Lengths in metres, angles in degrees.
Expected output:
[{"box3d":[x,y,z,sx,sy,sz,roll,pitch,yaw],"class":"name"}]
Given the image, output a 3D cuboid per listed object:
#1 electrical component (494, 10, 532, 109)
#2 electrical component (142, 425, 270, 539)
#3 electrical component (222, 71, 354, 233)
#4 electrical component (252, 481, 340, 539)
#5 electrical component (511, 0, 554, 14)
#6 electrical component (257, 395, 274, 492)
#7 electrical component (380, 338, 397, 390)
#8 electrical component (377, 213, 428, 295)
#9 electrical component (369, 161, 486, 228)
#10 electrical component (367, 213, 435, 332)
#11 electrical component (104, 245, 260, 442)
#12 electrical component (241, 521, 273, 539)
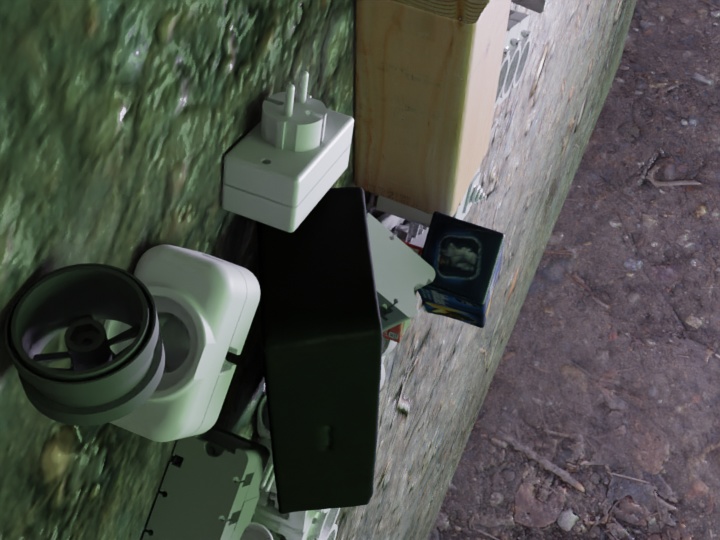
[{"box3d":[0.122,-0.205,1.069,0.150,0.062,0.089,-46,153,-60],"class":"electrical component"},{"box3d":[-0.101,0.153,0.712,0.056,0.050,0.089,23,86,-77],"class":"electrical component"},{"box3d":[-0.040,-0.079,0.629,0.083,0.047,0.075,-55,160,-49],"class":"electrical component"},{"box3d":[-0.054,0.210,0.959,0.089,0.062,0.150,-56,160,-48],"class":"electrical component"},{"box3d":[0.146,-0.292,0.966,0.048,0.100,0.099,-40,150,-41],"class":"electrical component"},{"box3d":[-0.061,0.140,0.865,0.077,0.044,0.079,76,35,-67],"class":"electrical component"},{"box3d":[-0.010,0.100,1.000,0.074,0.052,0.138,-2,112,-76],"class":"electrical component"},{"box3d":[0.037,-0.016,0.996,0.121,0.063,0.078,-36,143,-68],"class":"electrical component"},{"box3d":[0.062,-0.075,0.940,0.061,0.096,0.061,-51,157,-54],"class":"electrical component"},{"box3d":[0.000,0.000,0.799,0.056,0.089,0.050,-30,-155,52],"class":"electrical component"},{"box3d":[-0.096,0.038,0.556,0.059,0.054,0.095,17,92,-77],"class":"electrical component"},{"box3d":[-0.098,0.257,0.886,0.077,0.044,0.079,89,24,-56],"class":"electrical component"}]
